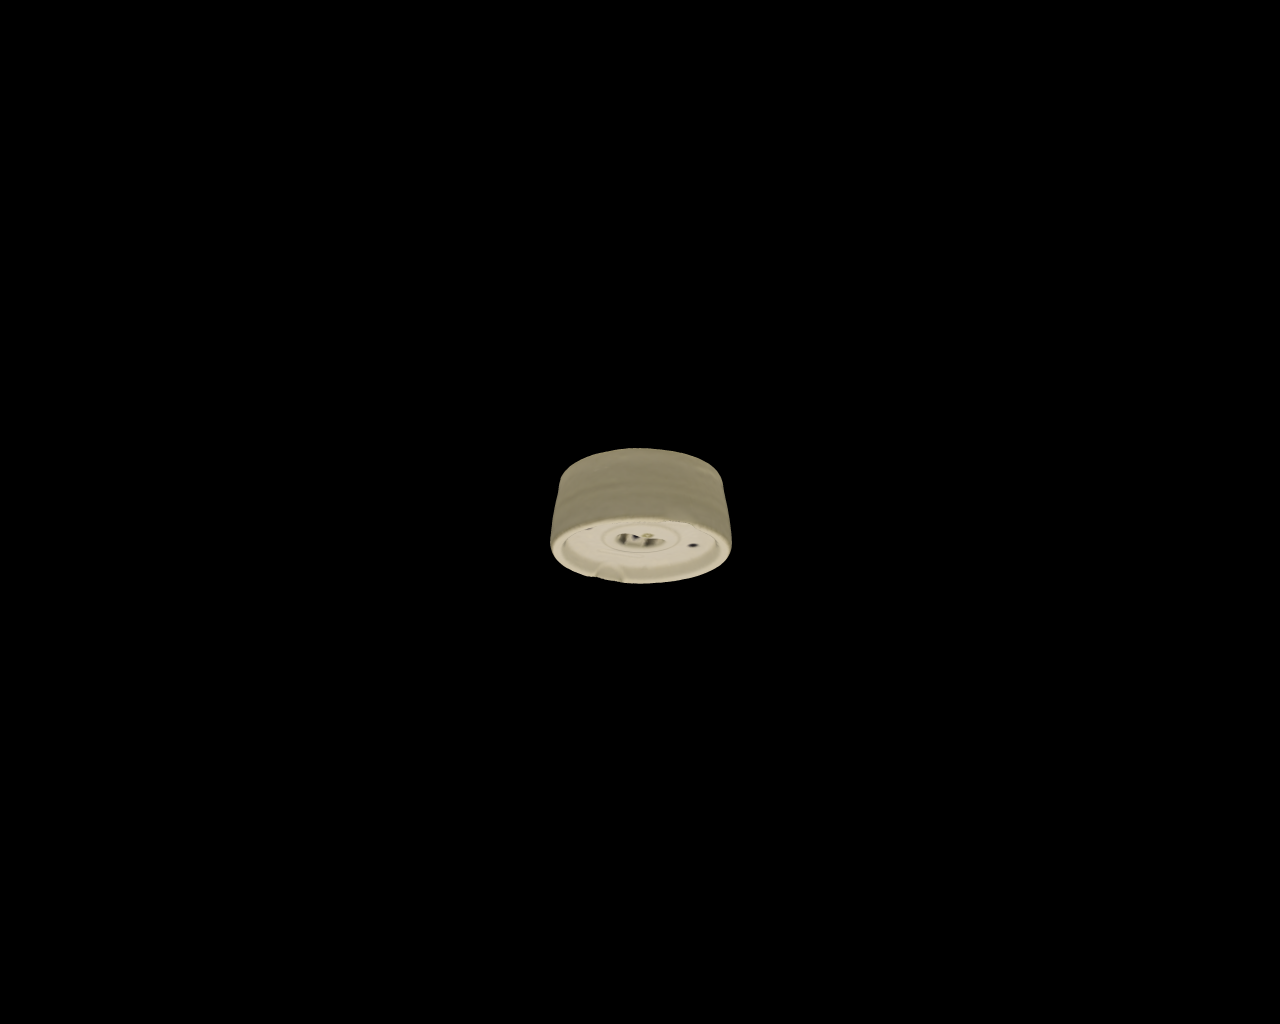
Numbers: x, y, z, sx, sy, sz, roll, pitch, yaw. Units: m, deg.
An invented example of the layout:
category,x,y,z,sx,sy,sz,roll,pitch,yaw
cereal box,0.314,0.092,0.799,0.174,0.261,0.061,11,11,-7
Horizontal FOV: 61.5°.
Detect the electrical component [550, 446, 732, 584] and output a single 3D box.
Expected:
category,x,y,z,sx,sy,sz,roll,pitch,yaw
electrical component,0.001,-0.003,0.650,0.108,0.060,0.108,0,-23,0
